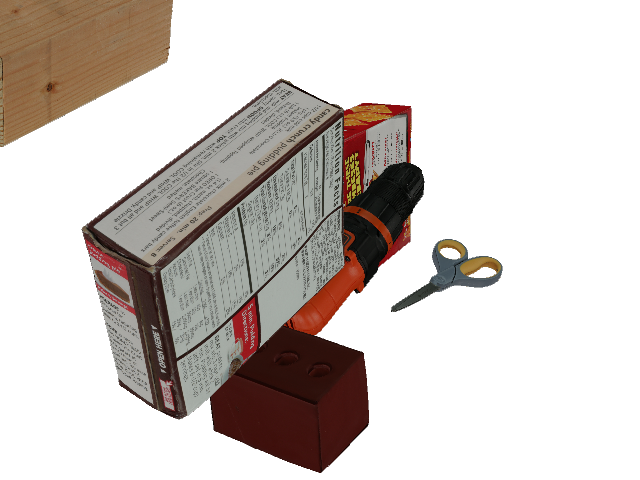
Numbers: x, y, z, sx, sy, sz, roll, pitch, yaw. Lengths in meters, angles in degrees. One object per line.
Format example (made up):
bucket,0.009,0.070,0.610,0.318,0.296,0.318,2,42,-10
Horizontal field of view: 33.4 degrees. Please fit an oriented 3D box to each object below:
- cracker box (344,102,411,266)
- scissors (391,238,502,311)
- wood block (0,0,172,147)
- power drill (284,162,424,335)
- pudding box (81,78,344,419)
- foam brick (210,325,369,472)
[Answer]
cracker box,0.032,-0.050,1.150,0.072,0.164,0.213,7,19,24
scissors,0.133,0.038,1.272,0.201,0.016,0.096,-10,40,-37
wood block,-0.231,-0.175,0.935,0.090,0.091,0.205,30,42,21
power drill,-0.026,-0.020,0.905,0.188,0.184,0.057,22,-33,31
pudding box,-0.036,0.003,0.422,0.039,0.090,0.113,26,51,26
foam brick,-0.019,0.087,0.608,0.078,0.051,0.052,15,33,28
